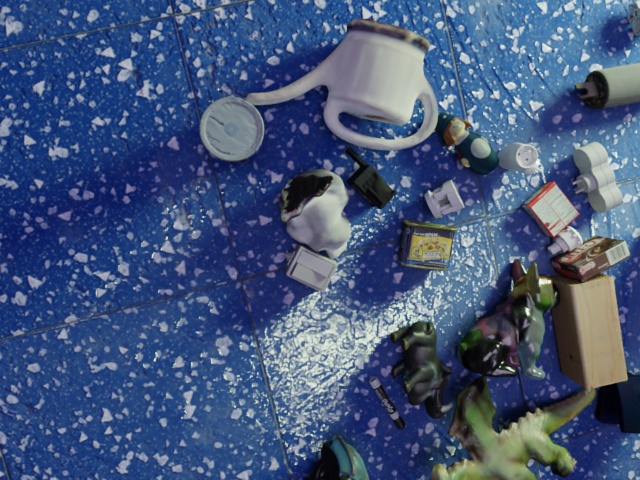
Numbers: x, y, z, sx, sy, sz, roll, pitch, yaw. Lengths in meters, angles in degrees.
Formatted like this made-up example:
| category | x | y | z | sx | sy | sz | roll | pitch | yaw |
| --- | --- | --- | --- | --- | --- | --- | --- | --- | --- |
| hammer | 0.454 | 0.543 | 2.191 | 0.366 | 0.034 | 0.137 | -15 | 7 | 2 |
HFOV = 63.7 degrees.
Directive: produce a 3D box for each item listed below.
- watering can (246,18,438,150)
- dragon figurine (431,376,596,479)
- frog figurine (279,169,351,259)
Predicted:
| category | x | y | z | sx | sy | sz | roll | pitch | yaw |
| --- | --- | --- | --- | --- | --- | --- | --- | --- | --- |
| watering can | 0.058 | -0.290 | 0.926 | 0.347 | 0.104 | 0.224 | 14 | 92 | -9 |
| dragon figurine | 0.363 | 0.368 | 0.997 | 0.415 | 0.122 | 0.241 | -45 | 104 | -19 |
| frog figurine | 0.003 | -0.048 | 0.954 | 0.138 | 0.124 | 0.157 | -51 | 135 | -8 |
